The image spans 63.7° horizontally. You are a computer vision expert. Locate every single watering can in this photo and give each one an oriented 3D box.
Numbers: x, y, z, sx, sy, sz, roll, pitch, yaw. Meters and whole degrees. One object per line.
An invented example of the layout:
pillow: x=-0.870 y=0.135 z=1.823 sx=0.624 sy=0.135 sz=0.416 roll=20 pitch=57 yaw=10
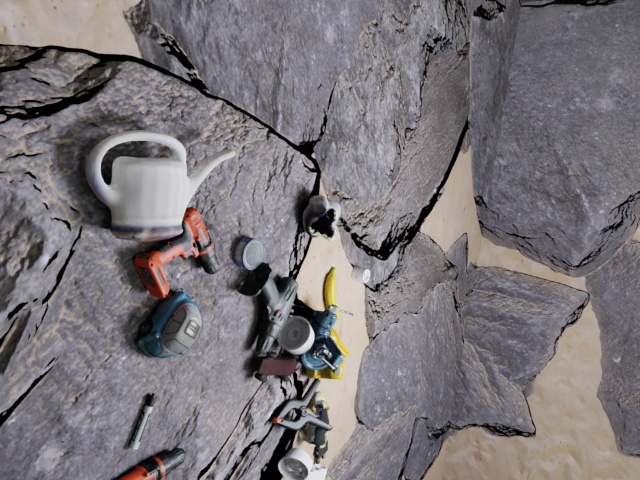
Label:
watering can: x=-0.316 y=-0.110 z=1.075 sx=0.348 sy=0.104 sz=0.223 roll=-4 pitch=100 yaw=-49

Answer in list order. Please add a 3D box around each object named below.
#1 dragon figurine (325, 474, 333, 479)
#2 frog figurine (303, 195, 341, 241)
dragon figurine: x=-0.009 y=0.958 z=1.826 sx=0.402 sy=0.122 sz=0.248 roll=56 pitch=36 yaw=-48
frog figurine: x=0.005 y=-0.081 z=1.599 sx=0.163 sy=0.122 sz=0.135 roll=-94 pitch=164 yaw=-61
